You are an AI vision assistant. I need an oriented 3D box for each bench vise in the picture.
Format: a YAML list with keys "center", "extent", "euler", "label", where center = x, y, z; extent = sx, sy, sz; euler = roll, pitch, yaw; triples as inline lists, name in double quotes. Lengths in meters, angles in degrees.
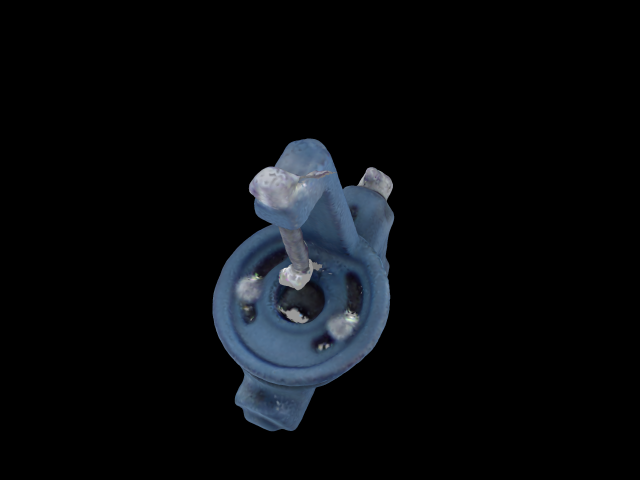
- center: [-0.008, 0.000, 0.401]
  extent: [0.121, 0.220, 0.207]
  euler: [6, 47, 6]
  label: "bench vise"
